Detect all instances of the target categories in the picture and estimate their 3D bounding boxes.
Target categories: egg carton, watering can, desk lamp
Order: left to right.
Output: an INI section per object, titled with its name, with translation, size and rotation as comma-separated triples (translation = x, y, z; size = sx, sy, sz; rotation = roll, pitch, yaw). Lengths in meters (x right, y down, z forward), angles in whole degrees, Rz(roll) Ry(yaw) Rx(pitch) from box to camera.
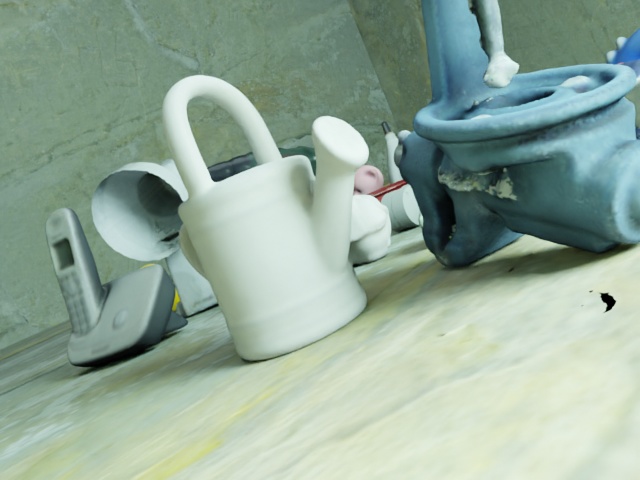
[desk lamp]
translation = -0.189, -0.008, 0.774
size = 0.117, 0.213, 0.203
rotation = -22, 5, 12
[watering can]
translation = -0.041, -0.027, 0.401
size = 0.172, 0.194, 0.101
rotation = -21, 5, 15
[egg carton]
translation = 0.006, 0.002, 0.626
size = 0.150, 0.069, 0.107
rotation = -22, 5, 12

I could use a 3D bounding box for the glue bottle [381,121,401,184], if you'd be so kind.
[glue bottle]
translation = 0.170, -0.174, 1.226
size = 0.078, 0.173, 0.037
rotation = -24, 5, -19

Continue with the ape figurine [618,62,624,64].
[ape figurine]
translation = 0.406, -0.188, 0.754
size = 0.078, 0.092, 0.076
rotation = -25, 5, -23

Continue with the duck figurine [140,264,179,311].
[duck figurine]
translation = -0.264, 0.080, 0.934
size = 0.104, 0.086, 0.078
rotation = -19, 6, 38

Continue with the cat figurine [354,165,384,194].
[cat figurine]
translation = 0.091, -0.098, 1.076
size = 0.067, 0.118, 0.128
rotation = -22, 5, 6

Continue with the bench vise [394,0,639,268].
[bench vise]
translation = 0.086, -0.090, 0.358
size = 0.122, 0.220, 0.206
rotation = -26, 6, -37

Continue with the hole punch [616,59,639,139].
[hole punch]
translation = 0.288, -0.124, 0.591
size = 0.101, 0.091, 0.108
rotation = -24, 5, -15

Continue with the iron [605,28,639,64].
[iron]
translation = 0.480, -0.248, 0.785
size = 0.119, 0.141, 0.257
rotation = -26, 6, -34

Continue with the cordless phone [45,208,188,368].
[cordless phone]
translation = -0.245, 0.042, 0.647
size = 0.147, 0.185, 0.094
rotation = -20, 5, 28

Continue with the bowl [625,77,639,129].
[bowl]
translation = 0.311, -0.110, 0.419
size = 0.167, 0.075, 0.167
rotation = -22, 5, 2

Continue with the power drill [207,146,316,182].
[power drill]
translation = -0.081, -0.076, 1.083
size = 0.230, 0.208, 0.075
rotation = -24, 5, -16
